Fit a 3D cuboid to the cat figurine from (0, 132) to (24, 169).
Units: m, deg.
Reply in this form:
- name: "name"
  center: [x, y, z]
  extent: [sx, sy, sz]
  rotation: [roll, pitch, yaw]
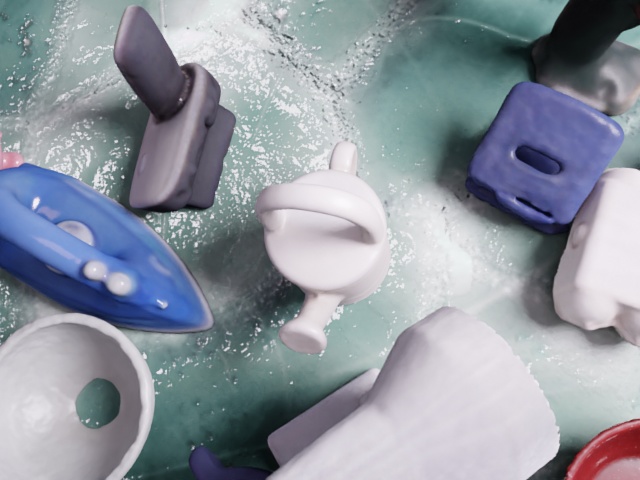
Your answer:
- name: "cat figurine"
  center: [-0.367, -0.082, 0.577]
  extent: [0.127, 0.118, 0.067]
  rotation: [7, 79, 9]

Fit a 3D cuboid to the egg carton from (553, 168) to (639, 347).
- name: "egg carton"
  center: [0.268, 0.013, 0.493]
  extent: [0.107, 0.069, 0.150]
  rotation: [19, 81, 11]

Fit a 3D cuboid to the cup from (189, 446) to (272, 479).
- name: "cup"
  center: [-0.062, 0.221, 0.480]
  extent: [0.092, 0.095, 0.117]
  rotation: [-39, 75, -2]

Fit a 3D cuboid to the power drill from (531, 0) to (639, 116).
- name: "power drill"
  center: [0.257, -0.187, 0.467]
  extent: [0.229, 0.208, 0.076]
  rotation: [27, 83, 13]

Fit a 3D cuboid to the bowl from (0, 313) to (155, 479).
- name: "bowl"
  center: [-0.221, 0.153, 0.527]
  extent: [0.167, 0.075, 0.167]
  rotation: [-2, 78, 8]

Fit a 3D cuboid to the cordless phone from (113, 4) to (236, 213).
- name: "cordless phone"
  center: [-0.152, -0.109, 0.518]
  extent: [0.094, 0.185, 0.148]
  rotation: [7, 79, 10]

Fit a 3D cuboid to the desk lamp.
- name: "desk lamp"
  center: [0.049, 0.149, 0.419]
  extent: [0.203, 0.214, 0.118]
  rotation: [-33, 75, 0]

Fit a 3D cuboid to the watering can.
- name: "watering can"
  center: [0.007, 0.002, 0.467]
  extent: [0.101, 0.194, 0.173]
  rotation: [-12, 76, 5]

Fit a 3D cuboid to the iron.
- name: "iron"
  center: [-0.223, 0.010, 0.525]
  extent: [0.258, 0.141, 0.119]
  rotation: [27, 83, 13]

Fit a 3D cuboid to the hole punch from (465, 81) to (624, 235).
- name: "hole punch"
  center: [0.196, -0.070, 0.510]
  extent: [0.108, 0.091, 0.101]
  rotation: [30, 83, 13]
